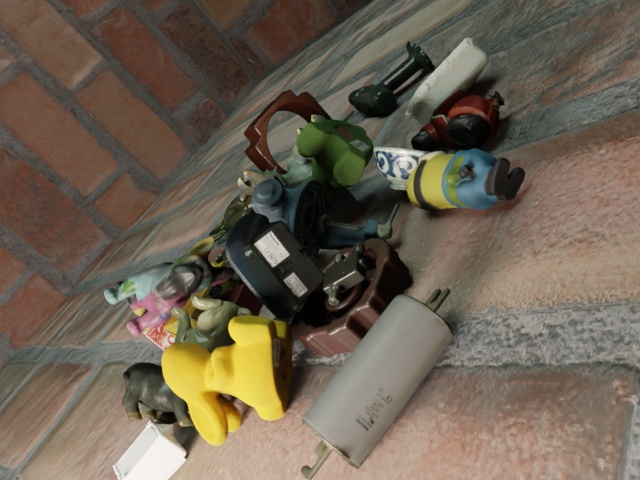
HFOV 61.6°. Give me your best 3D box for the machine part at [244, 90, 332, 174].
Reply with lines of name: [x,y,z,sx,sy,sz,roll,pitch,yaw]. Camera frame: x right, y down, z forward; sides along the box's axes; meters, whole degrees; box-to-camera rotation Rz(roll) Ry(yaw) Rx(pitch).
machine part: [-0.063,-0.230,1.267,0.201,0.201,0.087,-51,20,-18]

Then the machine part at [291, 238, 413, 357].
machine part: [0.041,0.079,0.734,0.179,0.056,0.179,-37,24,19]

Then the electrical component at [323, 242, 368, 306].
electrical component: [0.035,0.044,0.703,0.063,0.021,0.094,-32,26,30]

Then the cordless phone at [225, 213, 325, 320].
cordless phone: [-0.083,0.023,0.782,0.089,0.146,0.184,-40,22,-9]

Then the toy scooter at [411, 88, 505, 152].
toy scooter: [0.240,-0.204,0.888,0.135,0.075,0.184,-46,18,-17]

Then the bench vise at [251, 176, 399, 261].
bench vise: [0.002,-0.011,0.856,0.241,0.223,0.129,7,52,23]

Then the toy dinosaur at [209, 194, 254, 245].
toy dinosaur: [-0.182,-0.057,1.288,0.198,0.105,0.471,-46,12,8]

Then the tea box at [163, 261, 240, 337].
tea box: [-0.232,0.124,1.096,0.098,0.068,0.170,-25,29,36]

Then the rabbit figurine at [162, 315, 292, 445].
rabbit figurine: [-0.127,0.180,0.720,0.173,0.162,0.122,-2,-3,9]

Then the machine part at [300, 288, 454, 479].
machine part: [0.061,0.143,0.557,0.243,0.079,0.079,-49,23,-16]

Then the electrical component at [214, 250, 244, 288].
electrical component: [-0.171,0.060,1.080,0.045,0.102,0.078,-36,0,3]

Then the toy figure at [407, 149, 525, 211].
toy figure: [0.189,-0.080,0.739,0.089,0.082,0.180,-46,25,-11]

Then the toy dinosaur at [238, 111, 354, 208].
toy dinosaur: [-0.016,-0.155,1.159,0.192,0.131,0.405,-58,-8,33]

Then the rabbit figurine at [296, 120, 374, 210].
rabbit figurine: [0.008,-0.119,0.928,0.170,0.121,0.159,-59,-1,31]

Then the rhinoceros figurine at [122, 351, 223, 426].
rhinoceros figurine: [-0.197,0.217,0.800,0.190,0.073,0.112,-4,73,7]

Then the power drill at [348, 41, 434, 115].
power drill: [0.170,-0.399,1.343,0.207,0.086,0.232,-36,24,6]

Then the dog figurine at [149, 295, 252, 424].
dog figurine: [-0.195,0.203,0.880,0.172,0.121,0.190,-28,40,40]

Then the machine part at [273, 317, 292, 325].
machine part: [-0.053,0.131,0.825,0.084,0.039,0.139,-9,38,46]

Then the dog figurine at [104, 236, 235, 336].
dog figurine: [-0.271,0.079,1.010,0.219,0.108,0.191,-30,4,0]
